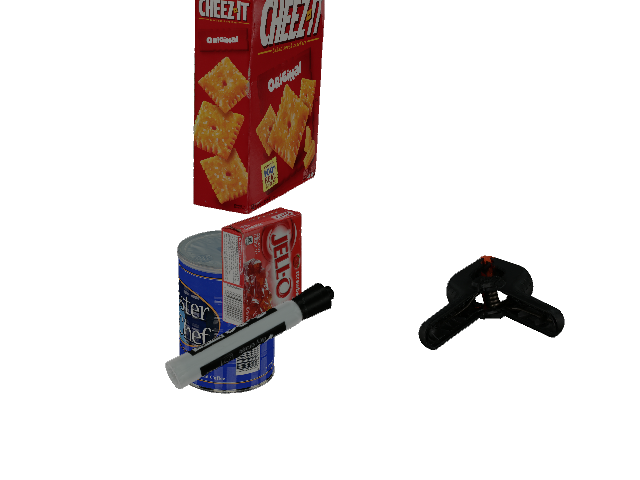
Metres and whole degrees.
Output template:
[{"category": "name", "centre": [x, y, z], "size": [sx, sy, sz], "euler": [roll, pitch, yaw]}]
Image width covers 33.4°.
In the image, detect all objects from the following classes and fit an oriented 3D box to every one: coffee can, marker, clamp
[{"category": "coffee can", "centre": [-0.096, 0.072, 1.106], "size": [0.103, 0.140, 0.103], "euler": [2, 22, -1]}, {"category": "marker", "centre": [-0.042, 0.059, 0.681], "size": [0.121, 0.020, 0.020], "euler": [-27, 12, -24]}, {"category": "clamp", "centre": [0.161, 0.053, 0.954], "size": [0.120, 0.039, 0.171], "euler": [1, 22, 17]}]

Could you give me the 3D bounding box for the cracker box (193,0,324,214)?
[{"category": "cracker box", "centre": [-0.057, -0.150, 1.058], "size": [0.072, 0.214, 0.164], "euler": [11, 20, 21]}]

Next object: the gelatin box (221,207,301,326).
[{"category": "gelatin box", "centre": [-0.049, 0.023, 0.915], "size": [0.030, 0.089, 0.073], "euler": [17, 25, 38]}]
